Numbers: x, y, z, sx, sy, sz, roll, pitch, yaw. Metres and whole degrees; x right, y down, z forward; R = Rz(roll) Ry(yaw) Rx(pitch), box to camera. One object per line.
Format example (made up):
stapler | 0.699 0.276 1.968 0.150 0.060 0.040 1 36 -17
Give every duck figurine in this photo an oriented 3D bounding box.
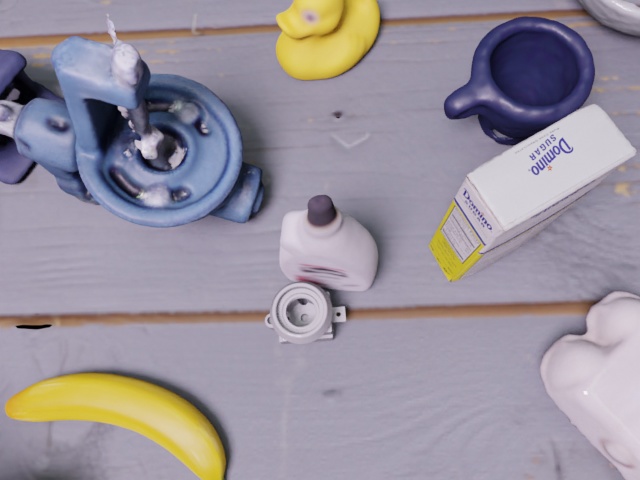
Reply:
duck figurine | 0.005 -0.201 0.512 0.104 0.086 0.077 -30 74 -5

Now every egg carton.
egg carton | 0.239 0.118 0.414 0.107 0.069 0.150 -42 76 -8

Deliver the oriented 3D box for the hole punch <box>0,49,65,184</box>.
hole punch | -0.303 -0.116 0.504 0.101 0.091 0.109 24 77 10

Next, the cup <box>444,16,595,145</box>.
cup | 0.153 -0.113 0.473 0.118 0.095 0.091 -24 74 -3

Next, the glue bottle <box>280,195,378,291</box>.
glue bottle | 0.004 0.001 0.408 0.078 0.173 0.037 4 74 5

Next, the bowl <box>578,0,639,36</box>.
bowl | 0.293 -0.244 0.512 0.167 0.075 0.167 -1 74 3

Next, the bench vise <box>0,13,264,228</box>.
bench vise | -0.156 -0.071 0.415 0.207 0.220 0.121 -4 74 3
